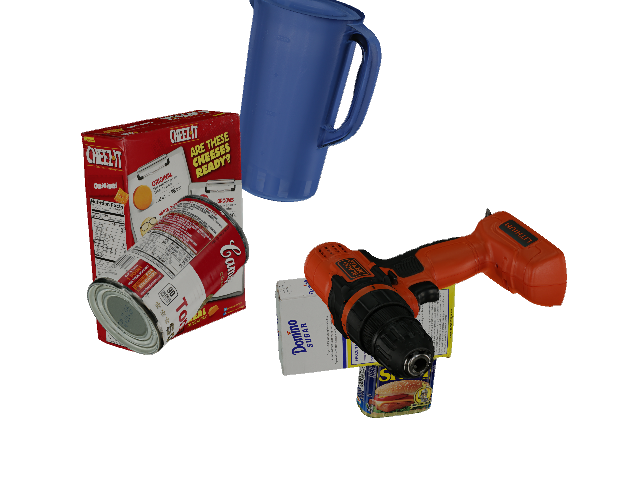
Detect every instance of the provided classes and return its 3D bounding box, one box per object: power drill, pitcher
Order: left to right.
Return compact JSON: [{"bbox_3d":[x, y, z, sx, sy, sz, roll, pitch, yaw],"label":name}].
[{"bbox_3d":[-0.026,-0.171,1.290,0.144,0.243,0.149,6,23,-15],"label":"pitcher"},{"bbox_3d":[0.099,0.038,0.854,0.187,0.057,0.185,-12,29,-19],"label":"power drill"}]

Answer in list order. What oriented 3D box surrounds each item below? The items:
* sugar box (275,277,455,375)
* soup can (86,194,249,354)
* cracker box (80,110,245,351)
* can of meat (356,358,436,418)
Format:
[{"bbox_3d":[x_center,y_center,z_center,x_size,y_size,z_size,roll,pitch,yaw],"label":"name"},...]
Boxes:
[{"bbox_3d":[0.044,0.079,1.073,0.176,0.093,0.048,-4,28,-5],"label":"sugar box"},{"bbox_3d":[-0.107,0.023,0.757,0.069,0.068,0.102,0,37,43],"label":"soup can"},{"bbox_3d":[-0.154,-0.014,1.077,0.072,0.214,0.163,10,19,36],"label":"cracker box"},{"bbox_3d":[0.098,0.178,1.383,0.102,0.084,0.057,-3,24,-17],"label":"can of meat"}]
